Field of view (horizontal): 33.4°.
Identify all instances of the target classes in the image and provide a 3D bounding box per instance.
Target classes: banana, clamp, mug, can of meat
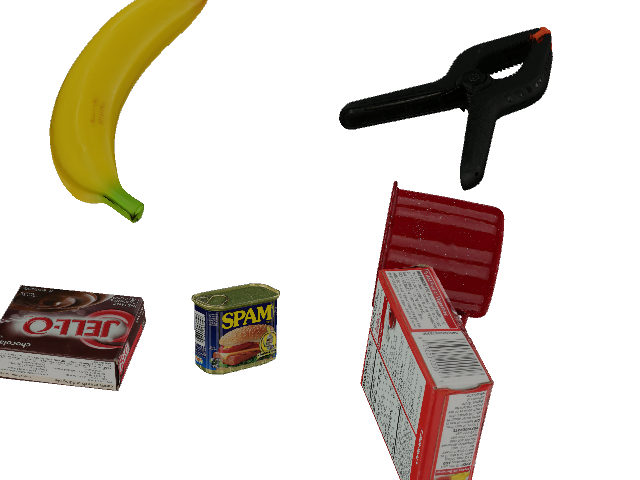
[{"bbox_3d":[-0.119,-0.091,0.643,0.069,0.197,0.037,13,-35,-5],"label":"banana"},{"bbox_3d":[0.144,-0.126,0.963,0.209,0.036,0.165,-32,45,-18],"label":"clamp"},{"bbox_3d":[0.083,0.021,0.763,0.081,0.117,0.093,10,-22,4],"label":"mug"},{"bbox_3d":[-0.098,0.102,1.240,0.101,0.084,0.058,-9,18,-36],"label":"can of meat"}]

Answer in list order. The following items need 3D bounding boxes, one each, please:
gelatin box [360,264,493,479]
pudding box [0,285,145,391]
[{"bbox_3d":[0.047,0.065,0.492,0.030,0.073,0.089,-3,34,-13],"label":"gelatin box"},{"bbox_3d":[-0.213,0.081,0.901,0.113,0.039,0.090,4,31,4],"label":"pudding box"}]
